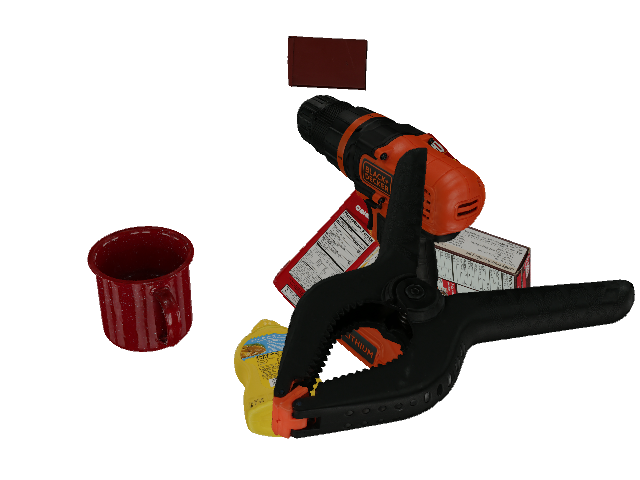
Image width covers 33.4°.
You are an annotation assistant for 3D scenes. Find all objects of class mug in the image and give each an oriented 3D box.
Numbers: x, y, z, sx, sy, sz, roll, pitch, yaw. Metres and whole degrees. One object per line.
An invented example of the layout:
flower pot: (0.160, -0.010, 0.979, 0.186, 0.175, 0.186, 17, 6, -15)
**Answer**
mug: (-0.151, 0.051, 0.947, 0.093, 0.081, 0.117, -19, 37, -27)

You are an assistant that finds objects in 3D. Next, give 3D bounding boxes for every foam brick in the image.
foam brick: (0.006, -0.182, 1.094, 0.078, 0.051, 0.053, 2, 11, -6)

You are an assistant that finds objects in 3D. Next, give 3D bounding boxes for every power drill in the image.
power drill: (0.041, -0.002, 0.791, 0.057, 0.188, 0.185, -20, 36, -28)

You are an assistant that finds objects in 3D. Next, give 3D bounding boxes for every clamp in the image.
clamp: (0.046, 0.031, 0.585, 0.209, 0.036, 0.165, -29, 55, -27)

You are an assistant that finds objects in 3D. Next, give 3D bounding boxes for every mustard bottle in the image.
mustard bottle: (-0.052, 0.151, 1.262, 0.096, 0.058, 0.192, -8, 30, -9)

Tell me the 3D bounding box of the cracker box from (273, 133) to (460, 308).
cracker box: (0.055, -0.019, 1.272, 0.214, 0.072, 0.164, -48, -7, 34)

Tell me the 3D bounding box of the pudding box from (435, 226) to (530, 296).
pudding box: (0.147, 0.025, 1.036, 0.114, 0.039, 0.090, 19, -29, 22)
